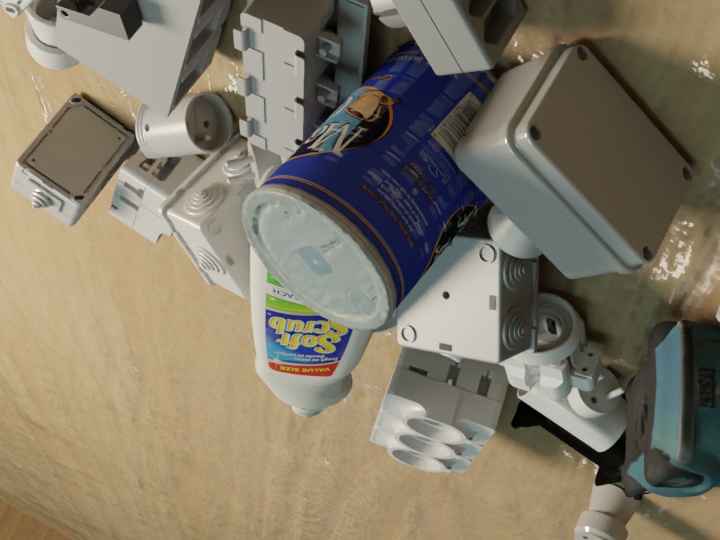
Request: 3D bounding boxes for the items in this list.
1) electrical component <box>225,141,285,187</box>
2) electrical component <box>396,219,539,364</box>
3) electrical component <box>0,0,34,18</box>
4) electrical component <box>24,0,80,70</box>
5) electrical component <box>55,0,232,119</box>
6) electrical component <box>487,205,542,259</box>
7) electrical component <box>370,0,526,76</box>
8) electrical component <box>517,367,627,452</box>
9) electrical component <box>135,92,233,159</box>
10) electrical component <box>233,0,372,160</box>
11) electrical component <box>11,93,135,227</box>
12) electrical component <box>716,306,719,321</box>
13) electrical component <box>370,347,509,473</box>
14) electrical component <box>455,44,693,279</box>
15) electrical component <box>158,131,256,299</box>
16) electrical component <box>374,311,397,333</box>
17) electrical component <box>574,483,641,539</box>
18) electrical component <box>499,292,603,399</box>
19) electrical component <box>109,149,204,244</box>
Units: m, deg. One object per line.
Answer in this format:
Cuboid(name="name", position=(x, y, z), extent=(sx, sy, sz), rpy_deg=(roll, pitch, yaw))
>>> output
Cuboid(name="electrical component", position=(-0.053, -0.074, 0.735), extent=(0.079, 0.044, 0.077), rpy_deg=(-13, 151, -10))
Cuboid(name="electrical component", position=(0.071, 0.013, 0.729), extent=(0.100, 0.048, 0.099), rpy_deg=(8, 105, 37))
Cuboid(name="electrical component", position=(-0.206, -0.216, 0.674), extent=(0.062, 0.061, 0.096), rpy_deg=(43, 142, -22))
Cuboid(name="electrical component", position=(-0.214, -0.174, 0.760), extent=(0.045, 0.045, 0.055), rpy_deg=(31, 152, 1))
Cuboid(name="electrical component", position=(-0.128, -0.174, 0.656), extent=(0.089, 0.061, 0.150), rpy_deg=(33, 152, -3))
Cuboid(name="electrical component", position=(0.108, -0.038, 0.661), extent=(0.045, 0.045, 0.055), rpy_deg=(30, 152, 2))
Cuboid(name="electrical component", position=(0.031, -0.147, 0.559), extent=(0.076, 0.047, 0.083), rpy_deg=(2, 140, 43))
Cuboid(name="electrical component", position=(0.171, 0.095, 0.816), extent=(0.077, 0.043, 0.079), rpy_deg=(34, 152, -5))
Cuboid(name="electrical component", position=(-0.137, -0.106, 0.795), extent=(0.081, 0.043, 0.043), rpy_deg=(1, 140, 44))
Cuboid(name="electrical component", position=(-0.039, -0.124, 0.648), extent=(0.079, 0.063, 0.121), rpy_deg=(26, 151, 11))
Cuboid(name="electrical component", position=(-0.238, -0.082, 0.875), extent=(0.062, 0.096, 0.061), rpy_deg=(35, 152, -9))
Cuboid(name="electrical component", position=(0.253, 0.020, 0.615), extent=(0.081, 0.042, 0.063), rpy_deg=(-1, 140, 47))
Cuboid(name="electrical component", position=(0.064, 0.121, 0.916), extent=(0.089, 0.061, 0.150), rpy_deg=(19, 156, 3))
Cuboid(name="electrical component", position=(0.118, -0.057, 0.586), extent=(0.113, 0.078, 0.057), rpy_deg=(43, 153, -20))
Cuboid(name="electrical component", position=(-0.087, -0.039, 0.797), extent=(0.048, 0.099, 0.099), rpy_deg=(24, 154, 40))
Cuboid(name="electrical component", position=(0.000, 0.000, 0.808), extent=(0.099, 0.064, 0.099), rpy_deg=(24, 151, 14))
Cuboid(name="electrical component", position=(0.220, 0.221, 0.958), extent=(0.045, 0.055, 0.045), rpy_deg=(24, 151, 14))
Cuboid(name="electrical component", position=(0.132, 0.053, 0.772), extent=(0.078, 0.058, 0.057), rpy_deg=(16, 151, 26))
Cuboid(name="electrical component", position=(-0.164, -0.065, 0.879), extent=(0.056, 0.050, 0.089), rpy_deg=(34, 152, -4))
